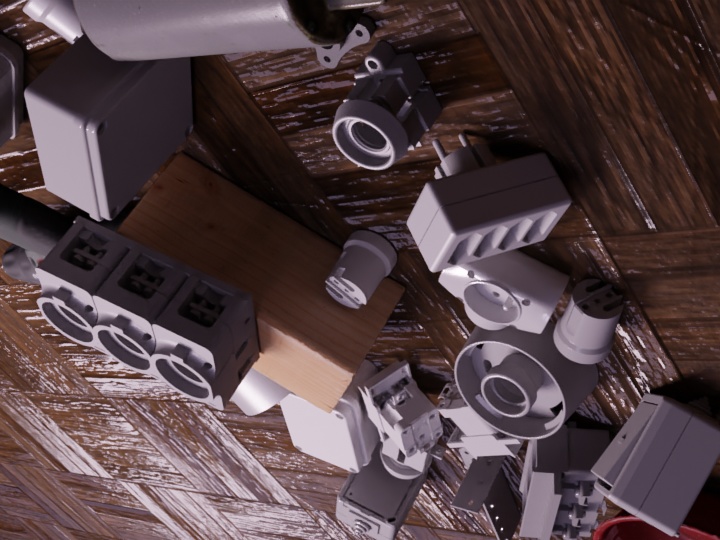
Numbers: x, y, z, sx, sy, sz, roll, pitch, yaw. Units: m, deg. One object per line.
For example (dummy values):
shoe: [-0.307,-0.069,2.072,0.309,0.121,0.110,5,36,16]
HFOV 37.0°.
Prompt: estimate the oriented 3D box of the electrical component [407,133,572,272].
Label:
electrical component: [0.069,-0.050,0.649,0.075,0.083,0.047,65,156,22]

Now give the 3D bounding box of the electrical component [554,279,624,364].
electrical component: [0.153,0.034,0.716,0.040,0.040,0.046,23,141,14]

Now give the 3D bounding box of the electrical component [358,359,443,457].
electrical component: [0.036,0.119,0.908,0.064,0.042,0.081,45,161,39]

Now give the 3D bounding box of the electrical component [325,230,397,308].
electrical component: [0.000,0.000,0.794,0.040,0.046,0.040,23,147,16]

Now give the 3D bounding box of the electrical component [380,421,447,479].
electrical component: [0.045,0.158,0.975,0.066,0.048,0.055,24,140,13]

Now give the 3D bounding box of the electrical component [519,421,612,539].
electrical component: [0.166,0.172,0.869,0.063,0.078,0.121,3,143,5]

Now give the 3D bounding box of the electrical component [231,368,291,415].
electrical component: [-0.076,0.075,0.919,0.064,0.099,0.099,41,148,-2]

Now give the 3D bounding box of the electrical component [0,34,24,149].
electrical component: [-0.315,-0.146,0.858,0.078,0.057,0.113,32,148,1]

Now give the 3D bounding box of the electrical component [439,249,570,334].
electrical component: [0.094,0.016,0.737,0.077,0.044,0.079,27,148,8]

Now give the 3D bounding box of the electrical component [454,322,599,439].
electrical component: [0.122,0.075,0.799,0.099,0.064,0.099,22,134,24]

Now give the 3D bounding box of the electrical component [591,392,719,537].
electrical component: [0.209,0.125,0.748,0.061,0.096,0.061,30,178,4]

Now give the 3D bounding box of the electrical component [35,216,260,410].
electrical component: [-0.156,0.036,0.792,0.150,0.061,0.089,24,148,15]

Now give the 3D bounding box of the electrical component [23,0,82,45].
electrical component: [-0.198,-0.177,0.731,0.046,0.040,0.040,39,148,-21]

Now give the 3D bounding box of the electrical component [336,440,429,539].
electrical component: [0.019,0.215,1.027,0.062,0.096,0.061,25,148,13]

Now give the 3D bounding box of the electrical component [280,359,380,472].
electrical component: [-0.025,0.126,0.979,0.078,0.057,0.113,18,146,22]

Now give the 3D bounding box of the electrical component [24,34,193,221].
electrical component: [-0.167,-0.108,0.733,0.056,0.108,0.108,28,148,11]

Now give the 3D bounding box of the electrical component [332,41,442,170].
electrical component: [0.014,-0.093,0.645,0.048,0.055,0.066,1,137,40]

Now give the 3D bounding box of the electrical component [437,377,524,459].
electrical component: [0.101,0.116,0.873,0.081,0.042,0.063,-16,121,50]
